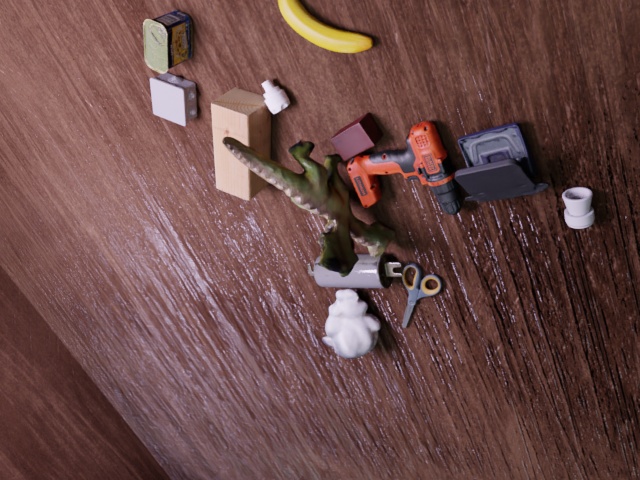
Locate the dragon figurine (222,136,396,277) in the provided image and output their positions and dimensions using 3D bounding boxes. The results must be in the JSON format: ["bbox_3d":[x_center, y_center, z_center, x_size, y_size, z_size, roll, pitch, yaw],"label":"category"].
[{"bbox_3d":[0.003,-0.048,0.952,0.120,0.409,0.247,-41,59,30],"label":"dragon figurine"}]

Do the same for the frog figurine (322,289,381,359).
[{"bbox_3d":[0.080,0.196,1.221,0.137,0.125,0.156,4,123,-12],"label":"frog figurine"}]
